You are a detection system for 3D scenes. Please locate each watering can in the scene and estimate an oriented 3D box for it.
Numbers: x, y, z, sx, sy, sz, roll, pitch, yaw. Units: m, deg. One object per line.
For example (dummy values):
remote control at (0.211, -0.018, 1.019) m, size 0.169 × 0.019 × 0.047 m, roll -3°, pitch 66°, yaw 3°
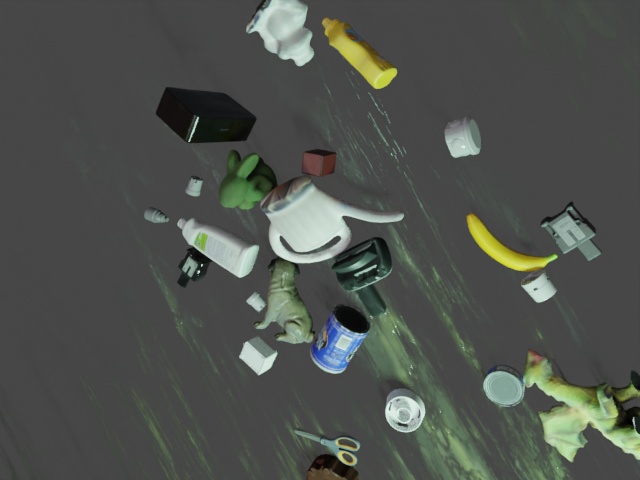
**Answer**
watering can at (0.004, -0.061, 1.215) m, size 0.344 × 0.106 × 0.221 m, roll -25°, pitch 114°, yaw 29°

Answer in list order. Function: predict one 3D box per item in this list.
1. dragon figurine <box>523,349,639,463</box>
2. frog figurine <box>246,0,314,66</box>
dragon figurine at (0.585, 0.396, 1.071) m, size 0.412 × 0.124 × 0.238 m, roll 53°, pitch 138°, yaw 7°
frog figurine at (-0.072, -0.484, 1.175) m, size 0.158 × 0.125 × 0.135 m, roll 31°, pitch 113°, yaw -24°
